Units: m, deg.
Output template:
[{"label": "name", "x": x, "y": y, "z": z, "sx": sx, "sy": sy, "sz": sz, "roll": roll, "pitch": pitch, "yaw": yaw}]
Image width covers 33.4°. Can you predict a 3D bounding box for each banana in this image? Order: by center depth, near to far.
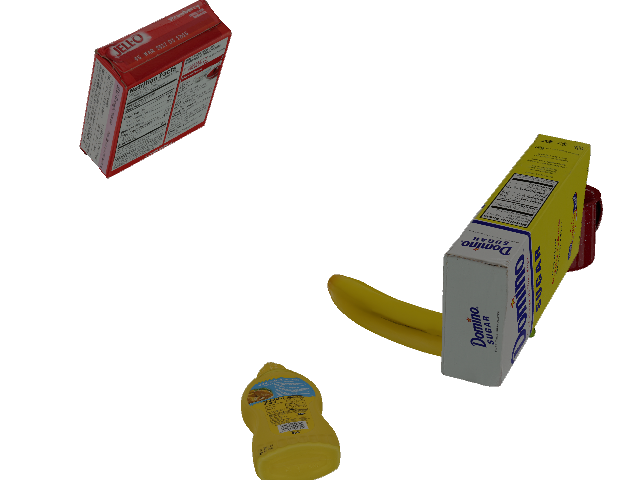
[{"label": "banana", "x": 0.081, "y": 0.070, "z": 0.926, "sx": 0.198, "sy": 0.037, "sz": 0.069, "roll": 15, "pitch": 14, "yaw": 26}]

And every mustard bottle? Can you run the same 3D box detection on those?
[{"label": "mustard bottle", "x": -0.043, "y": 0.202, "z": 1.248, "sx": 0.096, "sy": 0.058, "sz": 0.192, "roll": -8, "pitch": 29, "yaw": -10}]

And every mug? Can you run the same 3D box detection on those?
[{"label": "mug", "x": 0.282, "y": -0.018, "z": 1.227, "sx": 0.117, "sy": 0.081, "sz": 0.093, "roll": -21, "pitch": 26, "yaw": -34}]

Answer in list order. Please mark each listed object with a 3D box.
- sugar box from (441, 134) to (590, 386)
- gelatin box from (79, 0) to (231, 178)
[{"label": "sugar box", "x": 0.131, "y": 0.009, "z": 0.701, "sx": 0.048, "sy": 0.093, "sz": 0.176, "roll": 12, "pitch": 35, "yaw": 22}, {"label": "gelatin box", "x": -0.092, "y": -0.083, "z": 0.586, "sx": 0.073, "sy": 0.030, "sz": 0.089, "roll": -35, "pitch": -15, "yaw": -31}]
